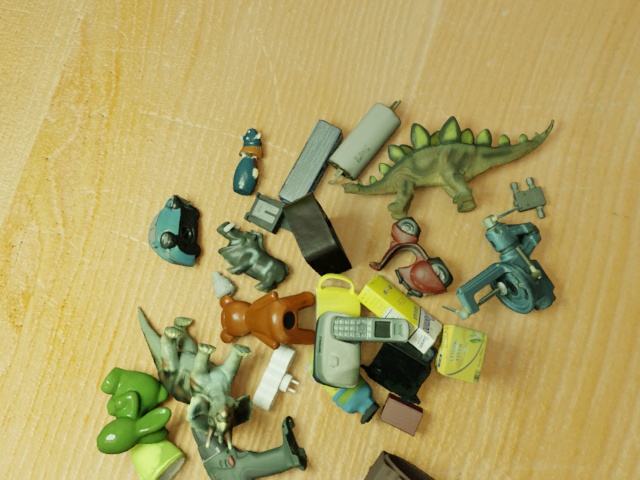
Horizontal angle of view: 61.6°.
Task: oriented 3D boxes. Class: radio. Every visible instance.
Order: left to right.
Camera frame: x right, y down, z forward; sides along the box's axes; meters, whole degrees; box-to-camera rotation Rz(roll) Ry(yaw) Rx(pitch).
[{"bbox_3d":[-0.002,-0.003,1.099,0.073,0.229,0.131,-25,74,2],"label":"radio"}]

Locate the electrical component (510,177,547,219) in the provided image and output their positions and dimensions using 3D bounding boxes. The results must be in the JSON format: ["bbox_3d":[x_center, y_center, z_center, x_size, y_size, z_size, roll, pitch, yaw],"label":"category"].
[{"bbox_3d":[0.449,-0.086,1.156,0.063,0.021,0.094,-17,80,5],"label":"electrical component"}]

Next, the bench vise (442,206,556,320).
[{"bbox_3d":[0.360,0.069,1.083,0.241,0.129,0.223,-31,98,-17],"label":"bench vise"}]

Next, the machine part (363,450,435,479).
[{"bbox_3d":[0.181,0.491,1.006,0.202,0.201,0.087,34,84,11],"label":"machine part"}]

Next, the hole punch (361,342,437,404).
[{"bbox_3d":[0.170,0.253,1.114,0.142,0.092,0.115,30,119,7],"label":"hole punch"}]

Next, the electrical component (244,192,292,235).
[{"bbox_3d":[-0.102,-0.051,1.210,0.119,0.047,0.075,29,86,12],"label":"electrical component"}]

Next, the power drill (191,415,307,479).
[{"bbox_3d":[-0.145,0.443,1.120,0.207,0.086,0.232,-24,78,-2],"label":"power drill"}]

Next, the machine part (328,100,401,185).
[{"bbox_3d":[0.100,-0.217,1.194,0.079,0.079,0.243,39,87,11],"label":"machine part"}]

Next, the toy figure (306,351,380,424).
[{"bbox_3d":[0.050,0.294,1.118,0.180,0.082,0.089,40,69,19],"label":"toy figure"}]

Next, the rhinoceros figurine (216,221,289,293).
[{"bbox_3d":[-0.157,0.035,1.190,0.190,0.073,0.112,38,89,11],"label":"rhinoceros figurine"}]

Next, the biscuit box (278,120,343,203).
[{"bbox_3d":[-0.021,-0.166,1.211,0.063,0.059,0.202,28,85,9],"label":"biscuit box"}]

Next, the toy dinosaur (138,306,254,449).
[{"bbox_3d":[-0.273,0.283,1.131,0.405,0.131,0.192,17,95,41],"label":"toy dinosaur"}]

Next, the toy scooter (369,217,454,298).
[{"bbox_3d":[0.186,0.054,1.142,0.135,0.075,0.184,-34,78,6],"label":"toy scooter"}]

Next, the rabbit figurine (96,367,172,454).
[{"bbox_3d":[-0.392,0.374,1.119,0.159,0.170,0.121,14,126,-4],"label":"rabbit figurine"}]

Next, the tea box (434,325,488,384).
[{"bbox_3d":[0.273,0.220,1.054,0.068,0.169,0.098,14,81,8],"label":"tea box"}]

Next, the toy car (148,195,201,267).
[{"bbox_3d":[-0.336,-0.016,1.209,0.103,0.109,0.161,-12,70,23],"label":"toy car"}]

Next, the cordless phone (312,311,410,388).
[{"bbox_3d":[0.082,0.215,1.046,0.184,0.088,0.146,-2,62,11],"label":"cordless phone"}]

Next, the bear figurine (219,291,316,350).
[{"bbox_3d":[-0.119,0.170,1.147,0.196,0.132,0.120,-8,83,42],"label":"bear figurine"}]

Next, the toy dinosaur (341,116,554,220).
[{"bbox_3d":[0.278,-0.160,1.152,0.472,0.105,0.198,-8,76,1],"label":"toy dinosaur"}]

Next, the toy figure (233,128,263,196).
[{"bbox_3d":[-0.165,-0.180,1.235,0.064,0.057,0.154,10,78,4],"label":"toy figure"}]
